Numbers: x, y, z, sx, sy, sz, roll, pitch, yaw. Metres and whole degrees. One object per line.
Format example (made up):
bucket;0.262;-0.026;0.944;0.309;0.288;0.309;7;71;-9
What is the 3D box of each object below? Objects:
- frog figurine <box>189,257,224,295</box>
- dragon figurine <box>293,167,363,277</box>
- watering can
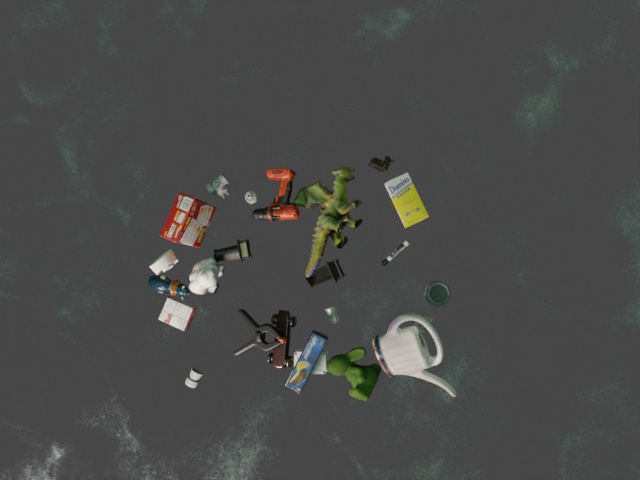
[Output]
frog figurine;-0.408;0.128;1.806;0.123;0.158;0.137;38;90;10
dragon figurine;0.006;-0.092;1.836;0.245;0.120;0.411;39;87;26
watering can;0.309;0.402;1.715;0.223;0.106;0.344;-20;104;18
